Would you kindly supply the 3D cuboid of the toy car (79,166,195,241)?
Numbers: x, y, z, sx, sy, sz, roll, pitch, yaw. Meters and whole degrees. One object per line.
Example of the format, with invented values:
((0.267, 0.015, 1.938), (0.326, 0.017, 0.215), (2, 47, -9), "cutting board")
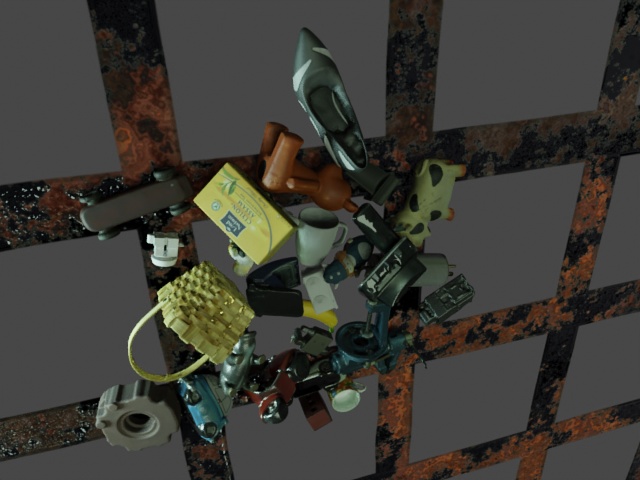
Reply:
((-0.325, -0.068, 0.958), (0.202, 0.053, 0.089), (-21, 111, -3), "toy car")

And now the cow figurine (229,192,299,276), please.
((-0.129, -0.009, 1.046), (0.098, 0.068, 0.167), (41, 96, -25), "cow figurine")

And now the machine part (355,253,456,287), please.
((0.193, 0.065, 1.189), (0.243, 0.079, 0.079), (1, 116, -18), "machine part")

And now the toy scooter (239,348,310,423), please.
((-0.108, 0.319, 1.191), (0.135, 0.184, 0.075), (-9, 128, 36), "toy scooter")

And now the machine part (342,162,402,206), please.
((0.098, -0.125, 1.079), (0.138, 0.039, 0.084), (34, 108, -32), "machine part")

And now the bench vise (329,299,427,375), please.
((0.129, 0.214, 1.223), (0.224, 0.129, 0.240), (-7, 125, -15), "bench vise")

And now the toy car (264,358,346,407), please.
((-0.035, 0.335, 1.271), (0.202, 0.056, 0.073), (-17, 127, -8), "toy car")

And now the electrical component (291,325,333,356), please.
((-0.018, 0.225, 1.218), (0.102, 0.045, 0.078), (21, 117, -29), "electrical component")

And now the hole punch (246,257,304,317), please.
((-0.090, 0.096, 1.097), (0.116, 0.092, 0.142), (1, 149, 1), "hole punch")

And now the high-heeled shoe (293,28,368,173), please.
((0.021, -0.234, 0.931), (0.086, 0.145, 0.248), (-26, 124, -5), "high-heeled shoe")

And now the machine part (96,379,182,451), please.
((-0.389, 0.382, 1.163), (0.179, 0.056, 0.179), (-4, 121, -8), "machine part")

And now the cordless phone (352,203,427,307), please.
((0.107, 0.029, 1.055), (0.146, 0.089, 0.184), (-46, 116, -5), "cordless phone")

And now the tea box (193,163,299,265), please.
((-0.132, -0.048, 0.976), (0.169, 0.068, 0.098), (43, 97, 4), "tea box")

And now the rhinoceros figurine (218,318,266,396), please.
((-0.172, 0.236, 1.140), (0.073, 0.112, 0.190), (-1, 107, -34), "rhinoceros figurine")

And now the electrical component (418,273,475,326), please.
((0.290, 0.146, 1.246), (0.134, 0.058, 0.114), (-35, 157, 2), "electrical component")

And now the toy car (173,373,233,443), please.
((-0.250, 0.353, 1.190), (0.103, 0.109, 0.161), (-27, 113, -29), "toy car")

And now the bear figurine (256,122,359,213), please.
((-0.014, -0.125, 0.995), (0.196, 0.120, 0.131), (10, 110, -25), "bear figurine")

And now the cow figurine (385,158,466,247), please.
((0.213, -0.075, 1.116), (0.127, 0.086, 0.194), (5, 112, -18), "cow figurine")

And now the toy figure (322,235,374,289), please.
((0.059, 0.040, 1.098), (0.064, 0.154, 0.057), (40, 132, 8), "toy figure")

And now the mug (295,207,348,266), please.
((-0.002, -0.003, 1.092), (0.109, 0.081, 0.107), (-3, 129, -28), "mug")
